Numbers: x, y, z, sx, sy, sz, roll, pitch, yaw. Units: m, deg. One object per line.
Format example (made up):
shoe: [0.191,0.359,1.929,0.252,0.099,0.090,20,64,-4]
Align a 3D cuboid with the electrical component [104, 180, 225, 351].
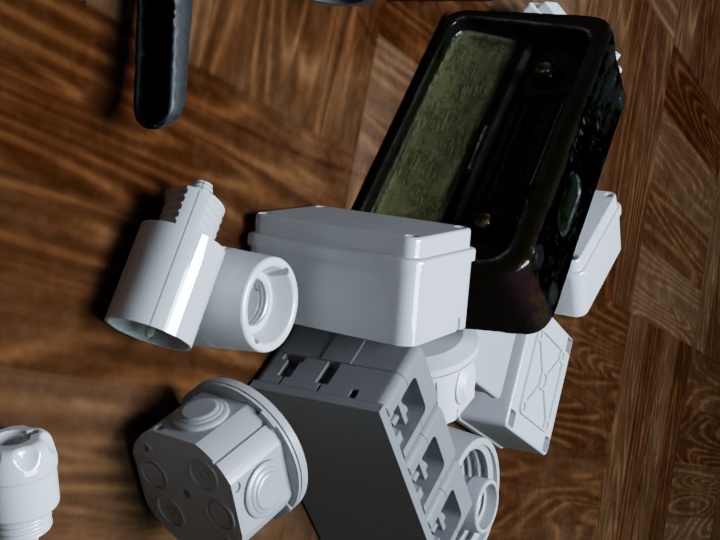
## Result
electrical component: [-0.089,-0.006,0.523,0.043,0.043,0.081,43,59,-54]

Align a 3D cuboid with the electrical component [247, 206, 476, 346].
electrical component: [0.000,0.000,0.607,0.078,0.113,0.057,-13,110,-58]

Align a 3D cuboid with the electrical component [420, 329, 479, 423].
electrical component: [0.040,0.064,0.721,0.080,0.080,0.051,-41,135,-49]

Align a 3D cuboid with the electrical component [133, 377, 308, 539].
electrical component: [-0.071,0.099,0.542,0.051,0.080,0.080,-35,126,-45]

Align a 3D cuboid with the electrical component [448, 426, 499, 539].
electrical component: [0.069,0.172,0.809,0.108,0.060,0.108,-19,113,-57]

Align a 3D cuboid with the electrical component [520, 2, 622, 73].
electrical component: [0.152,-0.172,0.851,0.061,0.096,0.062,-49,164,29]

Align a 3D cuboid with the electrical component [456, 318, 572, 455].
electrical component: [0.127,0.087,0.894,0.109,0.056,0.108,39,62,-55]

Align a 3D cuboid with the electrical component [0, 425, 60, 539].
electrical component: [-0.145,0.099,0.459,0.035,0.035,0.061,-26,121,-55]

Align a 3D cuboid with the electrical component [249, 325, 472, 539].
electrical component: [0.006,0.108,0.662,0.061,0.089,0.150,-56,140,-38]

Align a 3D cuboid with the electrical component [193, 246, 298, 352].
electrical component: [-0.065,0.015,0.564,0.055,0.047,0.055,-19,112,-57]

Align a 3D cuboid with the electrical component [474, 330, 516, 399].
electrical component: [0.079,0.041,0.811,0.100,0.048,0.099,39,63,-55]

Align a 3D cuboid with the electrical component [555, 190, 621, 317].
electrical component: [0.175,-0.020,0.932,0.113,0.078,0.057,-52,141,-41]
